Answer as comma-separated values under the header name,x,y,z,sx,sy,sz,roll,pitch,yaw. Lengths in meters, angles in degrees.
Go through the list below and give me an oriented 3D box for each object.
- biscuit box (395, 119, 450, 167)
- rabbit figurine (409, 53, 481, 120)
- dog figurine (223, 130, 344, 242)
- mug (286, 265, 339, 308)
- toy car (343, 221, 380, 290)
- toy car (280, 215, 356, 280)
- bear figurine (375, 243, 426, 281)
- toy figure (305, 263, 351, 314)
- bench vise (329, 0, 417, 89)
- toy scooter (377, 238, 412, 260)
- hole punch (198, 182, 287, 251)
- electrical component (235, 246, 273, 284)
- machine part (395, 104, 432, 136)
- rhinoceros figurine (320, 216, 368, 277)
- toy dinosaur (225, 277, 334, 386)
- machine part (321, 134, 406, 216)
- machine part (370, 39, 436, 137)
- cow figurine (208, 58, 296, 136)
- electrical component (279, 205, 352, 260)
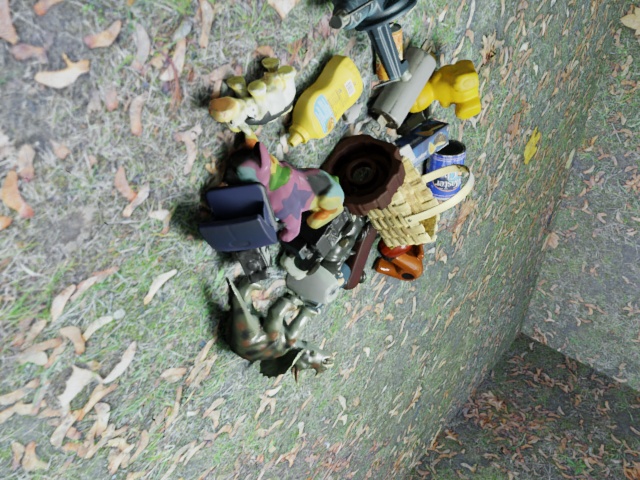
name,x,y,z,sx,sy,sz,roll,pitch,yaw
biscuit box,0.251,-0.241,1.361,0.203,0.063,0.059,-37,138,-35
rabbit figurine,0.272,-0.357,1.242,0.121,0.173,0.162,50,26,-57
dog figurine,-0.064,-0.112,0.955,0.191,0.109,0.219,-27,135,-6
mug,-0.013,0.106,1.200,0.081,0.107,0.109,-22,128,-44
toy car,0.096,0.036,1.353,0.089,0.053,0.202,-8,123,-43
toy car,-0.002,-0.003,1.157,0.073,0.056,0.202,45,76,-19
bear figurine,0.247,0.011,1.513,0.132,0.120,0.196,24,61,-18
toy figure,0.011,0.117,1.283,0.154,0.058,0.064,-46,179,-25
bench vise,0.108,-0.388,0.976,0.240,0.129,0.224,61,38,-30
toy scooter,0.233,-0.025,1.374,0.184,0.075,0.135,-33,174,-35
hole punch,-0.134,-0.022,0.895,0.092,0.142,0.115,-92,169,-48
electrical component,-0.122,0.022,1.014,0.048,0.119,0.074,-19,117,4
machine part,0.235,-0.303,1.318,0.139,0.039,0.084,-44,148,-30
rhinoceros figurine,0.048,-0.001,1.248,0.190,0.073,0.112,-63,161,-7
toy dinosaur,-0.118,0.194,1.117,0.404,0.131,0.192,31,86,-52
machine part,0.089,-0.134,1.113,0.179,0.180,0.056,-55,148,-12
machine part,0.183,-0.333,1.184,0.243,0.079,0.079,-60,148,-6
cow figurine,-0.109,-0.217,0.870,0.167,0.068,0.098,-41,148,-29
electrical component,-0.018,-0.026,1.088,0.134,0.115,0.058,-54,145,-17
